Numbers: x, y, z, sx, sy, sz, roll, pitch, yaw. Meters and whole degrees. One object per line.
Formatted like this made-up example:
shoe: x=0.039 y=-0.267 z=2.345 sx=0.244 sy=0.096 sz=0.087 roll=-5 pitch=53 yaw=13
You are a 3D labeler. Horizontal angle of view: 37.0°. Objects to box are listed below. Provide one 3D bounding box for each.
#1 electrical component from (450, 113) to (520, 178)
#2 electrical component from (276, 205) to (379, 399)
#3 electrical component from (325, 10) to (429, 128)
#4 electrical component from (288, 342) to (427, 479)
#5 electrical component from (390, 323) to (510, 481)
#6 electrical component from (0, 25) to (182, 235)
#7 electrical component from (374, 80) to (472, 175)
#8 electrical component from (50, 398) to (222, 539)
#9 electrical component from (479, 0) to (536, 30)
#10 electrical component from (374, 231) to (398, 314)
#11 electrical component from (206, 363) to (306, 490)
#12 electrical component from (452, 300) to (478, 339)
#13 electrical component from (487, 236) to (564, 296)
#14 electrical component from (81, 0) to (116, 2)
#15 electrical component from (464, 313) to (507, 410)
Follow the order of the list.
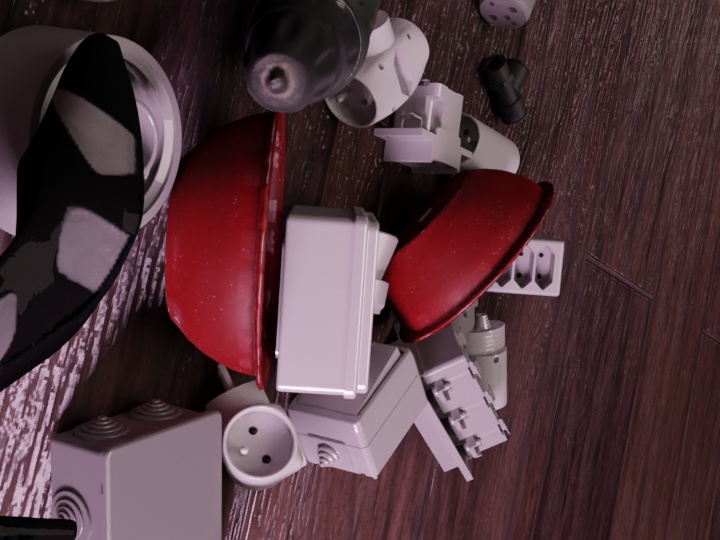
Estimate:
electrical component: x=0.092 y=-0.080 z=0.883 sx=0.077 sy=0.044 sz=0.079 roll=16 pitch=83 yaw=-56
electrical component: x=-0.021 y=0.016 z=0.678 sx=0.108 sy=0.056 sz=0.108 roll=-103 pitch=-163 yaw=-83
electrical component: x=0.007 y=-0.152 z=0.739 sx=0.077 sy=0.043 sz=0.079 roll=-52 pitch=137 yaw=-37
electrical component: x=-0.005 y=0.097 z=0.757 sx=0.096 sy=0.062 sz=0.061 roll=-50 pitch=135 yaw=-39
electrical component: x=0.071 y=0.101 z=0.861 sx=0.078 sy=0.063 sz=0.121 roll=-107 pitch=171 yaw=-47
electrical component: x=-0.134 y=-0.065 z=0.528 sx=0.108 sy=0.060 sz=0.108 roll=-17 pitch=110 yaw=-54
electrical component: x=0.050 y=-0.108 z=0.817 sx=0.081 sy=0.042 sz=0.063 roll=13 pitch=82 yaw=-57
electrical component: x=-0.123 y=0.125 z=0.595 sx=0.100 sy=0.048 sz=0.099 roll=-13 pitch=107 yaw=-55
electrical component: x=0.128 y=-0.237 z=0.904 sx=0.045 sy=0.045 sz=0.055 roll=47 pitch=58 yaw=-50
electrical component: x=0.000 y=0.000 z=0.759 sx=0.045 sy=0.045 sz=0.055 roll=20 pitch=80 yaw=-56
electrical component: x=-0.069 y=0.094 z=0.660 sx=0.044 sy=0.077 sz=0.079 roll=-24 pitch=78 yaw=-13
electrical component: x=0.073 y=0.043 z=0.881 sx=0.048 sy=0.048 sz=0.062 roll=-40 pitch=135 yaw=-46
electrical component: x=0.125 y=-0.008 z=0.929 sx=0.075 sy=0.083 sz=0.047 roll=-126 pitch=-140 yaw=-83
electrical component: x=-0.132 y=-0.166 z=0.528 sx=0.048 sy=0.048 sz=0.062 roll=18 pitch=75 yaw=-56
electrical component: x=0.106 y=0.077 z=0.937 sx=0.043 sy=0.043 sz=0.081 roll=-24 pitch=116 yaw=-52
